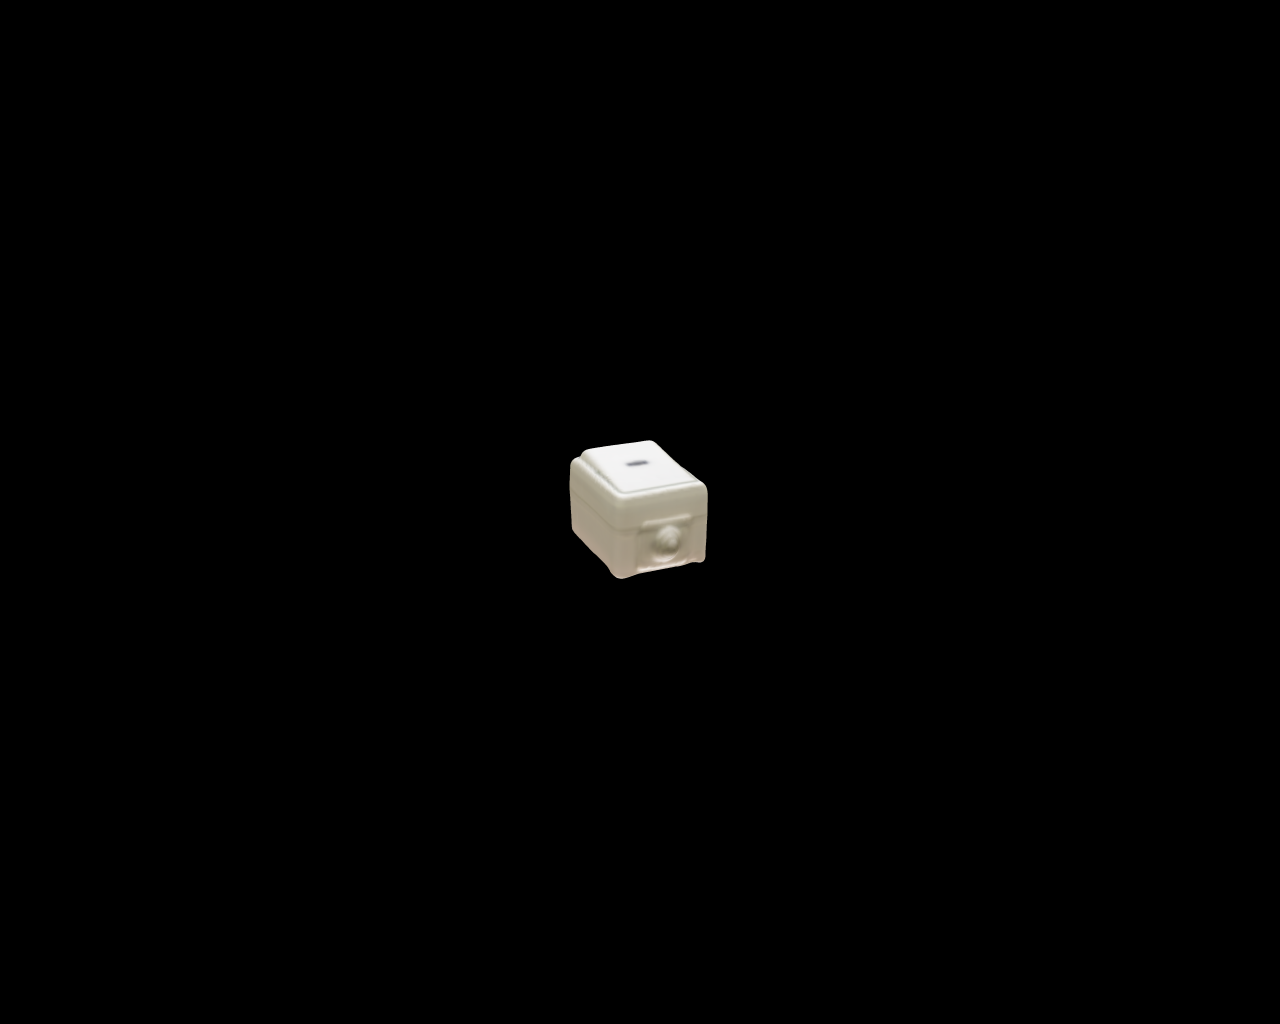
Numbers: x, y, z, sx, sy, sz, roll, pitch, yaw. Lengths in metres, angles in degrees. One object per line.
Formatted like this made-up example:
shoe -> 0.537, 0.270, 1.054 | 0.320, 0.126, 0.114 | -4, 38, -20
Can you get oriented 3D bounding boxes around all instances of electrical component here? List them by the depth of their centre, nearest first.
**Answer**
electrical component -> 0.001, -0.003, 0.650 | 0.062, 0.061, 0.096 | -10, 24, -22
